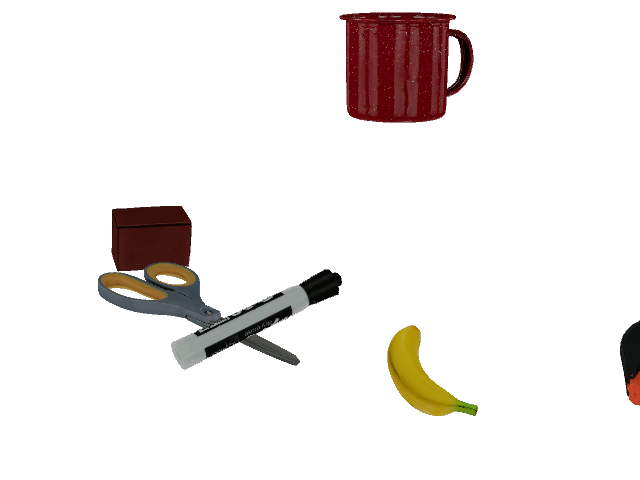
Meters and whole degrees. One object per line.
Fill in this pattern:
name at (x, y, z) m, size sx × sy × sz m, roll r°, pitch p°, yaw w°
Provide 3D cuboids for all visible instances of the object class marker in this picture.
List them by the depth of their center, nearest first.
marker at (-0.038, 0.049, 0.688) m, size 0.121 × 0.020 × 0.020 m, roll -25°, pitch 10°, yaw -21°

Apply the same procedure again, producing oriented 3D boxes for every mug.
mug at (0.072, -0.142, 0.867) m, size 0.117 × 0.081 × 0.093 m, roll -8°, pitch 17°, yaw -27°

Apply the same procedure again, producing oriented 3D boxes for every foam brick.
foam brick at (-0.179, -0.003, 1.127) m, size 0.078 × 0.051 × 0.053 m, roll -3°, pitch 23°, yaw -17°

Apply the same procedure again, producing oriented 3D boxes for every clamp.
clamp at (0.317, 0.078, 0.960) m, size 0.171 × 0.039 × 0.120 m, roll -33°, pitch 37°, yaw -25°

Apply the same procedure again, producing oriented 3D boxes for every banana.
banana at (0.113, 0.153, 1.241) m, size 0.069 × 0.037 × 0.198 m, roll 9°, pitch 22°, yaw -21°

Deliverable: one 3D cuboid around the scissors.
scissors at (-0.092, 0.056, 0.898) m, size 0.202 × 0.016 × 0.096 m, roll 15°, pitch 24°, yaw 18°
